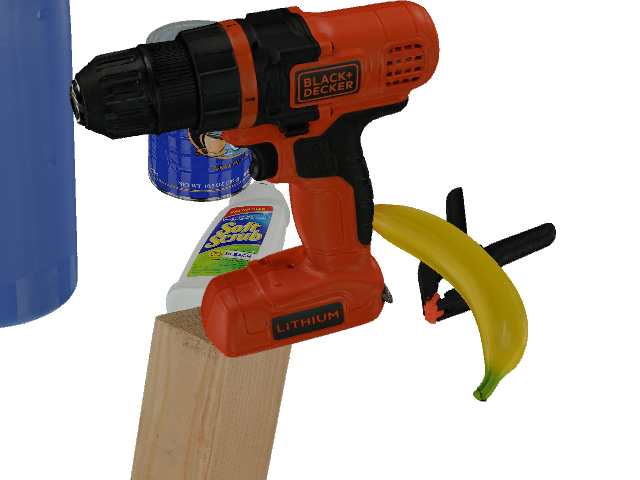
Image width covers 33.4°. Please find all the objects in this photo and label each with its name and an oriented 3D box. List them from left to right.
[{"bbox_3d":[-0.224,-0.066,0.671,0.149,0.243,0.145,-4,26,-11],"label":"pitcher"},{"bbox_3d":[-0.112,-0.123,1.008,0.103,0.140,0.103,4,35,-3],"label":"coffee can"},{"bbox_3d":[-0.101,0.170,0.946,0.090,0.206,0.090,21,18,33],"label":"wood block"},{"bbox_3d":[-0.094,0.006,1.202,0.102,0.068,0.250,1,35,8],"label":"bleach bottle"},{"bbox_3d":[-0.029,-0.028,0.556,0.184,0.188,0.057,-12,40,-16],"label":"power drill"},{"bbox_3d":[0.104,0.030,0.810,0.069,0.037,0.198,-16,49,-16],"label":"banana"},{"bbox_3d":[0.144,0.012,1.074,0.120,0.039,0.171,28,52,33],"label":"clamp"}]
